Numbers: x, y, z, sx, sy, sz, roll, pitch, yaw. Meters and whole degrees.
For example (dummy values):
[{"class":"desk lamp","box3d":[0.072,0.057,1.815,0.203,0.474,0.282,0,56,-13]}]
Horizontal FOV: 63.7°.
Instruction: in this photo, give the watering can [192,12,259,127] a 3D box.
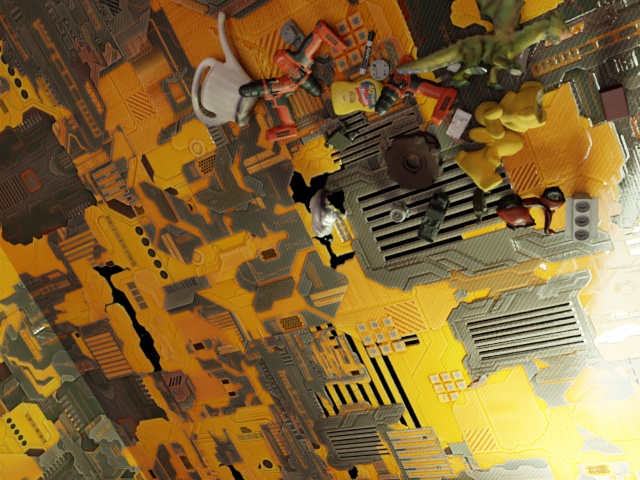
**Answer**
[{"class":"watering can","box3d":[-0.283,-0.502,1.599,0.225,0.106,0.341,29,118,7]}]

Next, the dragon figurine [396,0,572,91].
[{"class":"dragon figurine","box3d":[0.409,-0.515,1.299,0.411,0.121,0.243,13,87,21]}]

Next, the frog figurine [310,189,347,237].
[{"class":"frog figurine","box3d":[0.005,-0.083,1.656,0.157,0.123,0.140,-39,61,40]}]
